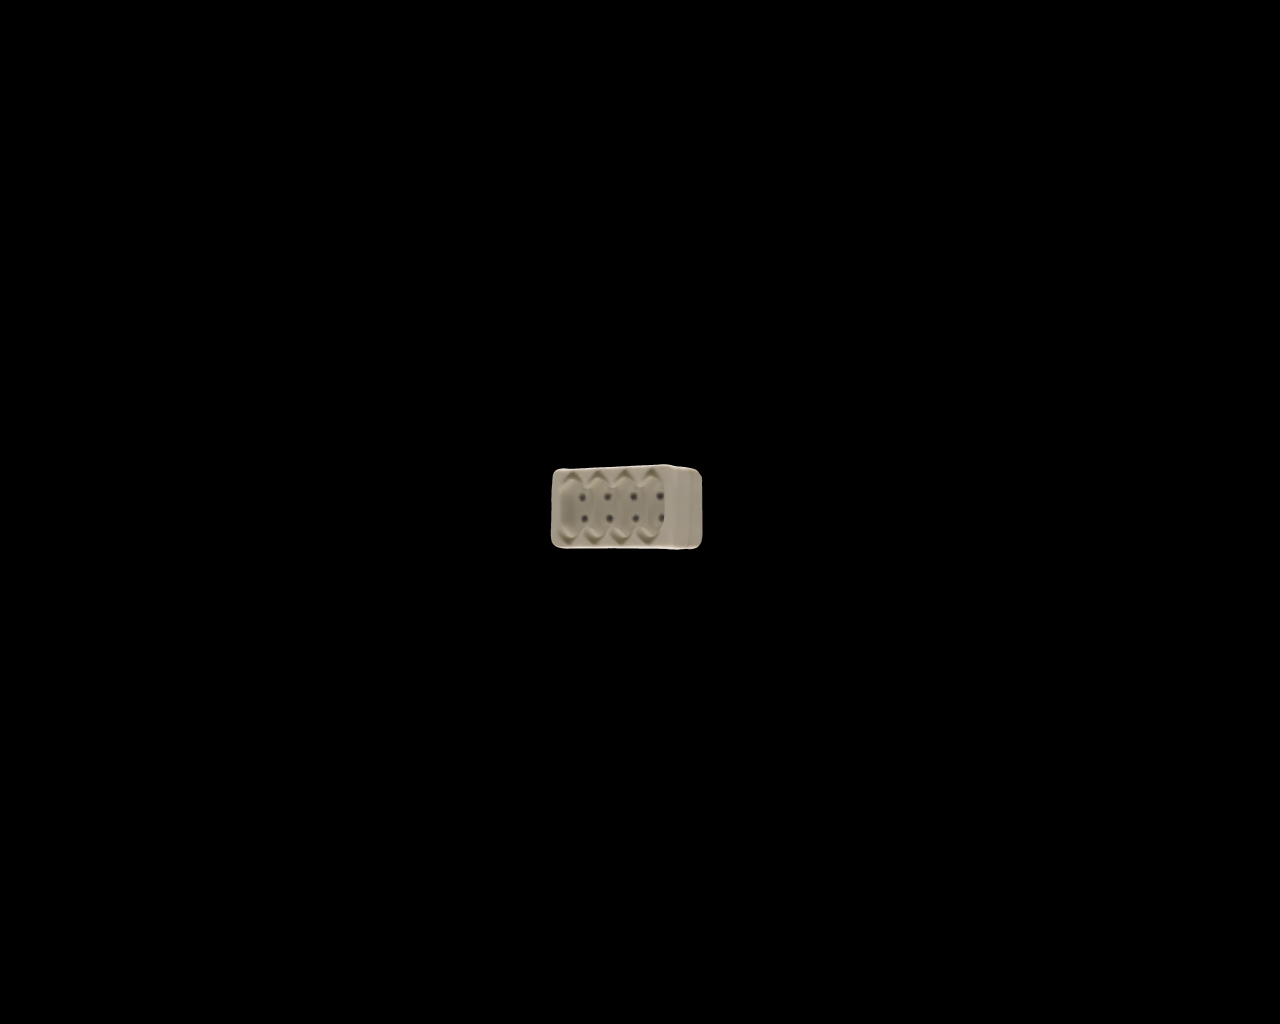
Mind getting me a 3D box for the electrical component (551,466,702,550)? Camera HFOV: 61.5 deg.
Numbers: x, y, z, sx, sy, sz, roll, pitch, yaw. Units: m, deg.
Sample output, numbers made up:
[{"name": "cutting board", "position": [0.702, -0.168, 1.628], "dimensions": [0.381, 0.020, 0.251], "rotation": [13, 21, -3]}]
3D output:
[{"name": "electrical component", "position": [0.001, -0.003, 0.650], "dimensions": [0.083, 0.047, 0.076], "rotation": [0, 0, 28]}]
